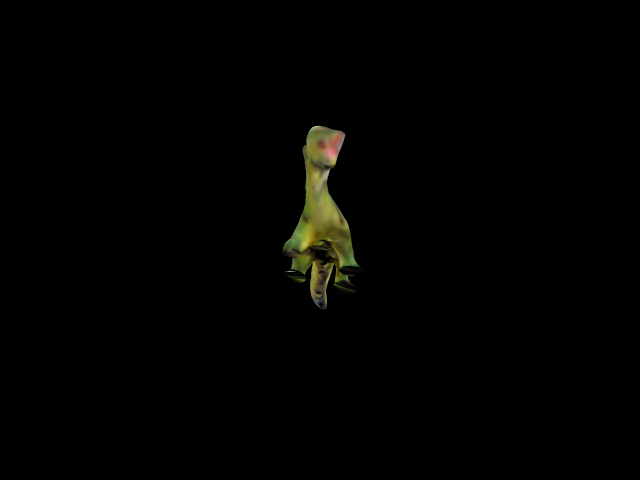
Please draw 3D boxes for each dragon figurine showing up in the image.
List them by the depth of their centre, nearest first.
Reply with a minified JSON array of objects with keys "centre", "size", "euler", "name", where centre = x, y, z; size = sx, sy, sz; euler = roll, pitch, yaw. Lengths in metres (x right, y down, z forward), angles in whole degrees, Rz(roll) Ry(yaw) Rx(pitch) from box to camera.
[{"centre":[0.003,-0.043,0.850],"size":[0.122,0.247,0.403],"euler":[1,-22,-3],"name":"dragon figurine"}]
